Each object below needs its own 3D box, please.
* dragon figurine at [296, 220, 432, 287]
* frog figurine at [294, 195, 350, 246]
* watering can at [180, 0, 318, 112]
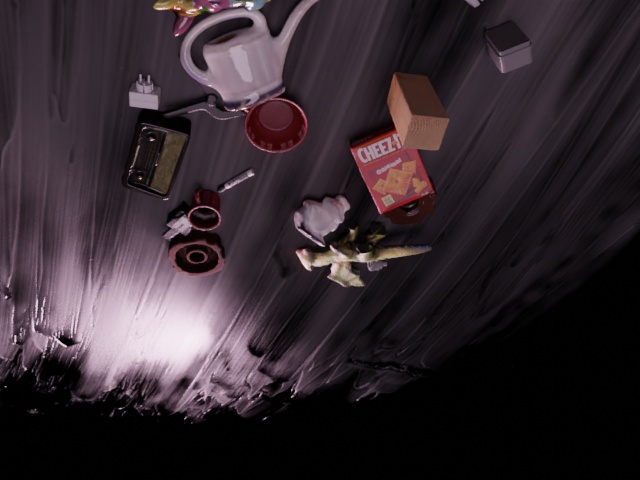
[{"bbox_3d":[0.128,0.066,1.656,0.410,0.125,0.237,11,138,-5],"label":"dragon figurine"},{"bbox_3d":[0.005,-0.077,1.533,0.136,0.123,0.160,38,83,-25],"label":"frog figurine"},{"bbox_3d":[-0.135,-0.423,1.170,0.348,0.106,0.219,-18,127,-1],"label":"watering can"}]
